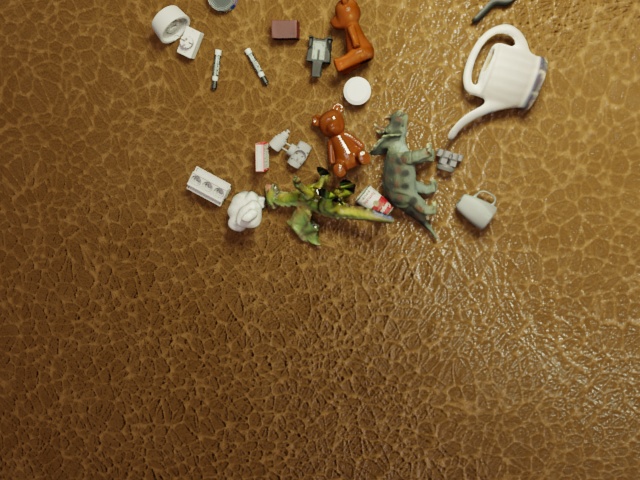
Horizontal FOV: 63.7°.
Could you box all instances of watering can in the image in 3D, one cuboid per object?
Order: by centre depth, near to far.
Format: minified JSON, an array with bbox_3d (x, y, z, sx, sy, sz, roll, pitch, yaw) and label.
[{"bbox_3d":[0.511,-0.430,1.475,0.224,0.344,0.105,18,12,1],"label":"watering can"}]

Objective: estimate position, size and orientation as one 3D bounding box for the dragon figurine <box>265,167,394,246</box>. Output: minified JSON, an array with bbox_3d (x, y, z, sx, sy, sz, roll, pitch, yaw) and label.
[{"bbox_3d":[0.005,-0.081,1.601,0.411,0.237,0.125,31,42,6],"label":"dragon figurine"}]

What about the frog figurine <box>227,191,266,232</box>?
[{"bbox_3d":[-0.236,-0.084,1.598,0.122,0.136,0.161,41,14,-3],"label":"frog figurine"}]
